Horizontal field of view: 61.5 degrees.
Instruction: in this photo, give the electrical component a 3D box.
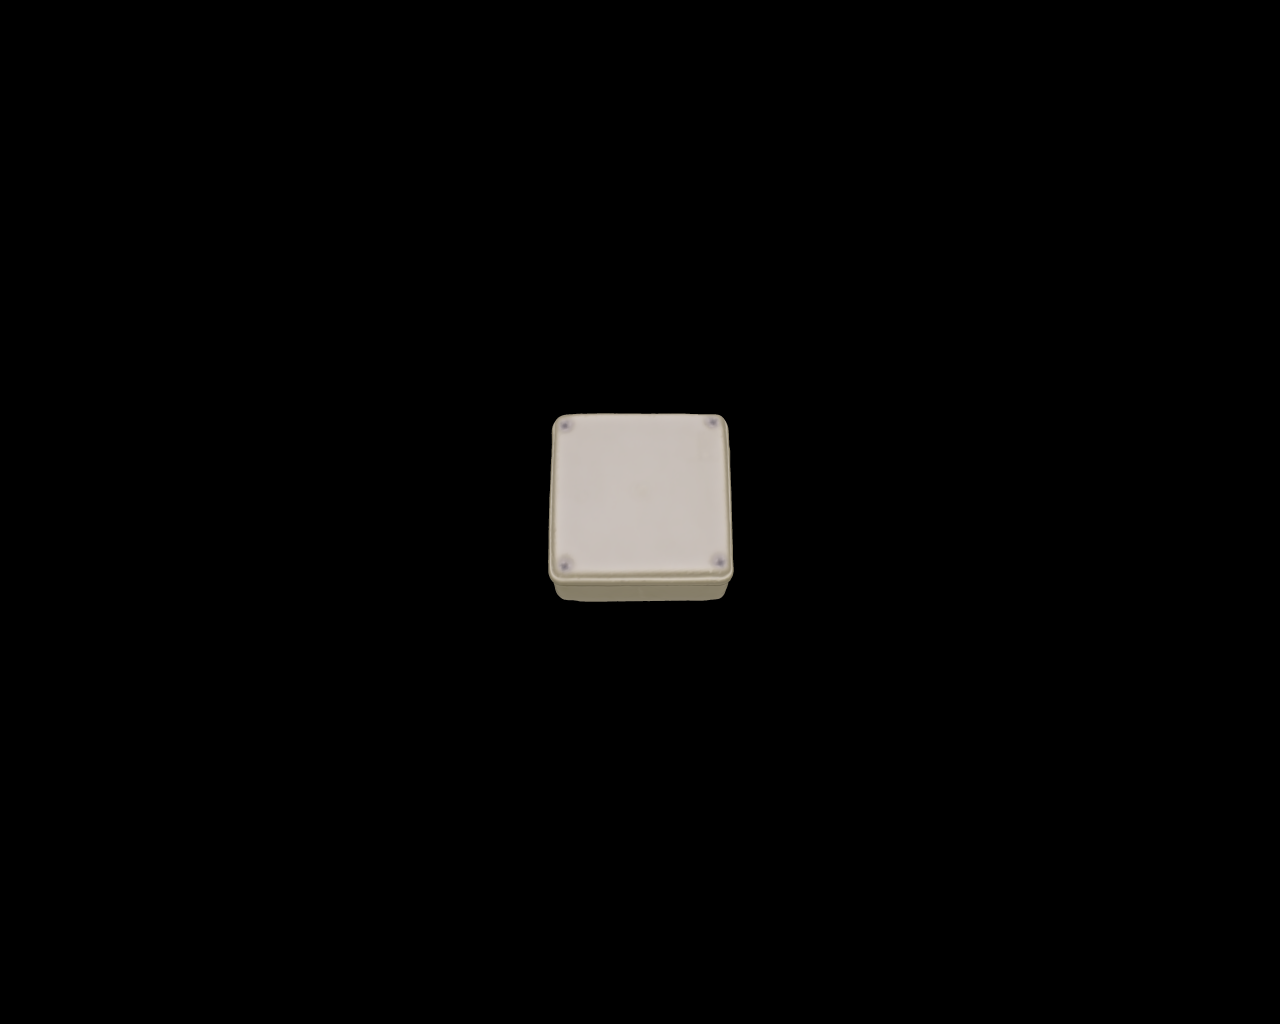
[{"bbox_3d":[0.001,-0.003,0.650,0.109,0.109,0.056,0,-21,0],"label":"electrical component"}]
